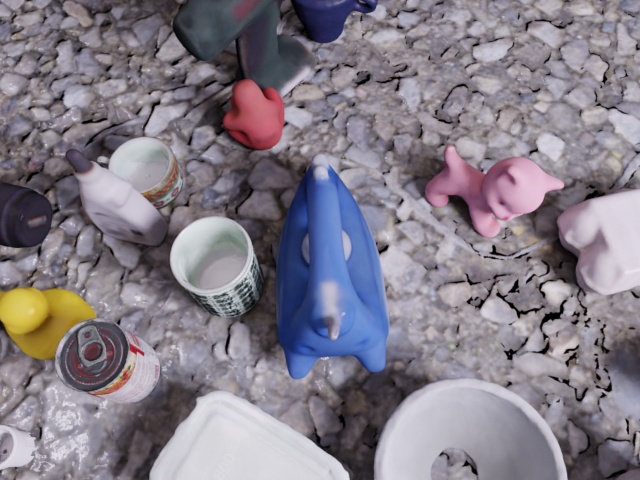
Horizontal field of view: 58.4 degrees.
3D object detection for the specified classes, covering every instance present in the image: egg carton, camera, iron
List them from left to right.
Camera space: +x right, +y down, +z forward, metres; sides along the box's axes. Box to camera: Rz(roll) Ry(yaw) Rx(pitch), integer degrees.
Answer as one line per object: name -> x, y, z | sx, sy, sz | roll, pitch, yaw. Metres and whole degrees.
camera -> -0.382, -0.023, 0.627 | 0.136, 0.101, 0.143 | 12, 69, 7
iron -> 0.005, 0.002, 0.581 | 0.118, 0.141, 0.258 | -6, 68, 0
egg carton -> 0.336, -0.002, 0.610 | 0.150, 0.069, 0.107 | -14, 68, -3

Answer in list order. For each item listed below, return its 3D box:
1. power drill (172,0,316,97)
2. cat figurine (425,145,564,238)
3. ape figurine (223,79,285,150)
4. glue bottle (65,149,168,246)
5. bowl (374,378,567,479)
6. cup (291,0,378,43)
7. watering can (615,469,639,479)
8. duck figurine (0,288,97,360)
power drill -> -0.058, -0.264, 0.655 | 0.075, 0.208, 0.230 | 40, 75, 16
cat figurine -> 0.184, -0.062, 0.613 | 0.127, 0.118, 0.067 | 32, 73, 14
ape figurine -> -0.079, -0.154, 0.674 | 0.078, 0.092, 0.076 | -18, 68, -5
glue bottle -> -0.217, -0.045, 0.591 | 0.078, 0.173, 0.037 | 13, 69, 8
bowl -> 0.131, 0.215, 0.526 | 0.167, 0.075, 0.167 | -1, 68, 2
cup -> 0.017, -0.295, 0.726 | 0.117, 0.095, 0.092 | 22, 70, 11
watering can -> 0.312, 0.239, 0.446 | 0.101, 0.194, 0.172 | -22, 69, -7
duck figurine -> -0.290, 0.079, 0.590 | 0.104, 0.086, 0.077 | 14, 69, 8
